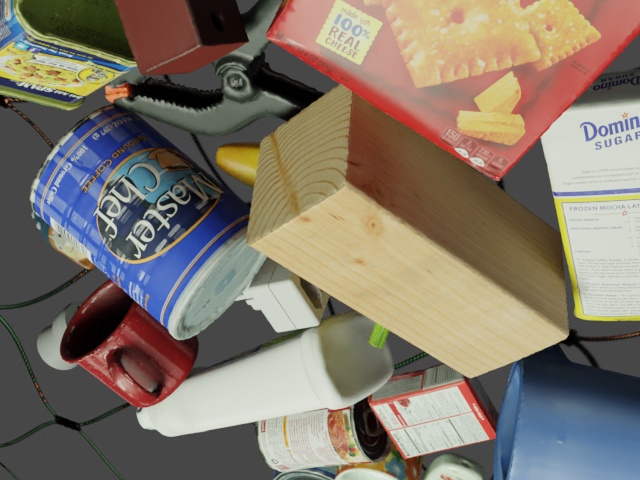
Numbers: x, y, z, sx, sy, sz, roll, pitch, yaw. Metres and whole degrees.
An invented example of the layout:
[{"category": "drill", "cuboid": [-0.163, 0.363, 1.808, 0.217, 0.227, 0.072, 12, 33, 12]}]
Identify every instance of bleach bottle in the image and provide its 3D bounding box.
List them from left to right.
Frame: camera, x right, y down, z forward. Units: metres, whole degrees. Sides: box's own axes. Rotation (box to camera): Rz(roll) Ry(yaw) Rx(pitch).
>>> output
[{"category": "bleach bottle", "cuboid": [-0.065, 0.123, 0.889, 0.251, 0.102, 0.068, -21, 87, 35]}]

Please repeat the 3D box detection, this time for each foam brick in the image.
[{"category": "foam brick", "cuboid": [-0.087, -0.145, 0.645, 0.051, 0.052, 0.078, -17, 93, 30]}]

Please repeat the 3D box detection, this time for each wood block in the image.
[{"category": "wood block", "cuboid": [0.062, 0.000, 0.697, 0.205, 0.091, 0.090, 32, 136, -30]}]

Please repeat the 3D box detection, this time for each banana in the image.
[{"category": "banana", "cuboid": [0.011, -0.009, 0.765, 0.197, 0.069, 0.037, 50, 172, -18]}]

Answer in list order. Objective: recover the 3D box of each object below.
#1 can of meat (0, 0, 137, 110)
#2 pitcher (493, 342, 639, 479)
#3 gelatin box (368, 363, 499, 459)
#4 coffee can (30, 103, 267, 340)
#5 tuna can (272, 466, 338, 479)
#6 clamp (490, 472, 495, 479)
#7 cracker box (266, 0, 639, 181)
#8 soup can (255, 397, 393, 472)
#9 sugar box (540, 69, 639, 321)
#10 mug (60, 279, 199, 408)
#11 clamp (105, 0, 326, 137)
[{"category": "can of meat", "cuboid": [-0.171, -0.130, 0.682, 0.101, 0.057, 0.084, 10, 159, -43]}, {"category": "pitcher", "cuboid": [0.250, 0.177, 0.790, 0.243, 0.145, 0.149, 10, 127, 6]}, {"category": "gelatin box", "cuboid": [0.095, 0.141, 0.888, 0.089, 0.030, 0.073, -18, 124, 24]}, {"category": "coffee can", "cuboid": [-0.116, -0.013, 0.746, 0.140, 0.102, 0.103, 40, 137, 12]}, {"category": "tuna can", "cuboid": [-0.002, 0.230, 1.011, 0.086, 0.033, 0.086, 11, 134, 11]}, {"category": "clamp", "cuboid": [0.177, 0.242, 0.947, 0.120, 0.039, 0.171, -7, 129, 8]}, {"category": "cracker box", "cuboid": [0.096, -0.154, 0.567, 0.164, 0.072, 0.214, 31, 126, -12]}, {"category": "soup can", "cuboid": [0.004, 0.163, 0.921, 0.102, 0.068, 0.068, -14, 125, 31]}, {"category": "sugar box", "cuboid": [0.201, -0.025, 0.688, 0.093, 0.048, 0.176, -2, 127, 22]}, {"category": "mug", "cuboid": [-0.154, 0.093, 0.887, 0.093, 0.117, 0.081, -40, 119, 8]}, {"category": "clamp", "cuboid": [-0.042, -0.106, 0.707, 0.210, 0.036, 0.164, -10, 125, 25]}]
